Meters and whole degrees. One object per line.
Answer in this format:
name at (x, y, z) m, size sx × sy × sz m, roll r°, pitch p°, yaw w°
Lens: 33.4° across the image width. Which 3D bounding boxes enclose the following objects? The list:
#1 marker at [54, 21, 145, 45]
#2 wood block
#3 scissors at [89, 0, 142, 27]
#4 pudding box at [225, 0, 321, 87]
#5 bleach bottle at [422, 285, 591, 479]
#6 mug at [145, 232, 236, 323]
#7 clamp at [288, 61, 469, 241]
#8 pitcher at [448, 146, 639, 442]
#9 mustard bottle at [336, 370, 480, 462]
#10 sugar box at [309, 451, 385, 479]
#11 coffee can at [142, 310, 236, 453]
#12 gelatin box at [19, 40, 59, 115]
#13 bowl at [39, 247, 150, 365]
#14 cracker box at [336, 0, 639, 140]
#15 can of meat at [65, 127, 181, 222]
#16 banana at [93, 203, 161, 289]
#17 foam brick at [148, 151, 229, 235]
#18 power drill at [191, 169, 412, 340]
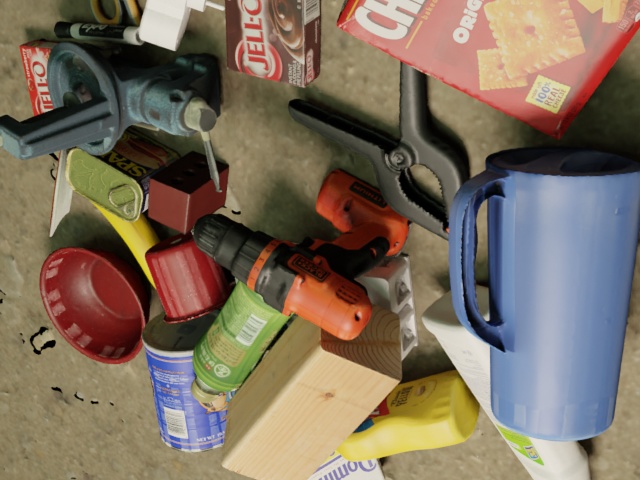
marker at (-0.237, -0.220, 1.134) m, size 0.121 × 0.020 × 0.020 m, roll 11°, pitch 121°, yaw 30°
wood block at (-0.011, 0.153, 1.068) m, size 0.090 × 0.090 × 0.206 m, roll 24°, pitch 128°, yaw -19°
scissors at (-0.230, -0.303, 1.104) m, size 0.096 × 0.016 × 0.202 m, roll -18°, pitch 105°, yaw 38°
pudding box at (-0.046, -0.211, 1.025) m, size 0.090 × 0.039 × 0.113 m, roll 16°, pitch 123°, yaw 24°
bleach bottle at (0.198, 0.165, 1.059) m, size 0.251 × 0.068 × 0.103 m, roll 59°, pitch 165°, yaw -17°
mug at (-0.135, 0.034, 1.192) m, size 0.117 × 0.093 × 0.081 m, roll -17°, pitch 102°, yaw 15°
clamp at (0.084, -0.092, 1.010) m, size 0.210 × 0.036 × 0.165 m, roll 50°, pitch 130°, yaw -4°
pitcher at (0.195, 0.044, 0.914) m, size 0.149 × 0.144 × 0.243 m, roll 5°, pitch 105°, yaw 20°
mustard bottle at (0.068, 0.190, 1.122) m, size 0.192 × 0.096 × 0.058 m, roll -18°, pitch 111°, yaw 28°
sugar box at (0.002, 0.209, 1.200) m, size 0.093 × 0.048 × 0.176 m, roll -22°, pitch 104°, yaw 3°
coffee can at (-0.148, 0.163, 1.257) m, size 0.103 × 0.102 × 0.140 m, roll 10°, pitch 120°, yaw 28°
gelatin box at (-0.296, -0.178, 1.207) m, size 0.073 × 0.030 × 0.089 m, roll 11°, pitch 120°, yaw 28°
bowl at (-0.264, 0.070, 1.308) m, size 0.162 × 0.055 × 0.162 m, roll 15°, pitch 122°, yaw 25°
cracker box at (0.144, -0.199, 0.854) m, size 0.213 × 0.072 × 0.164 m, roll 25°, pitch 129°, yaw -6°
can of meat at (-0.213, -0.076, 1.176) m, size 0.102 × 0.083 × 0.057 m, roll 29°, pitch 127°, yaw 16°
banana at (-0.223, -0.014, 1.246) m, size 0.198 × 0.037 × 0.070 m, roll 49°, pitch 156°, yaw 8°
foam brick at (-0.142, -0.052, 1.149) m, size 0.053 × 0.078 × 0.051 m, roll 24°, pitch 127°, yaw 19°
power drill at (-0.007, 0.001, 1.023) m, size 0.184 × 0.187 × 0.057 m, roll 32°, pitch 129°, yaw 12°
